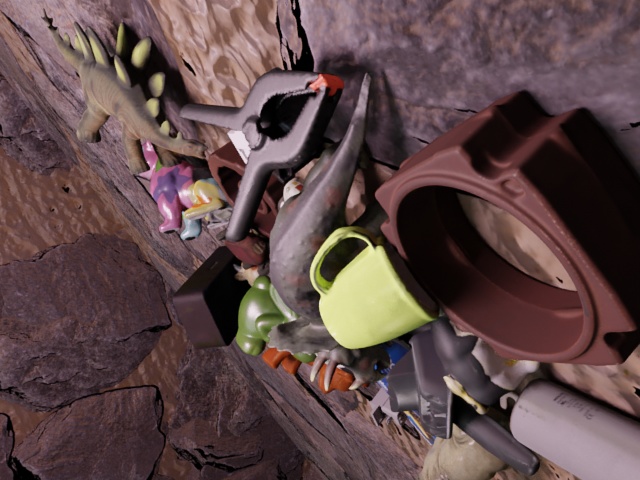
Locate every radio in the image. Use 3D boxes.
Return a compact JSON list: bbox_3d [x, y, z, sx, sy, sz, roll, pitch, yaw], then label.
[{"bbox_3d":[-0.195,0.109,1.079,0.073,0.230,0.131,-9,111,20],"label":"radio"}]

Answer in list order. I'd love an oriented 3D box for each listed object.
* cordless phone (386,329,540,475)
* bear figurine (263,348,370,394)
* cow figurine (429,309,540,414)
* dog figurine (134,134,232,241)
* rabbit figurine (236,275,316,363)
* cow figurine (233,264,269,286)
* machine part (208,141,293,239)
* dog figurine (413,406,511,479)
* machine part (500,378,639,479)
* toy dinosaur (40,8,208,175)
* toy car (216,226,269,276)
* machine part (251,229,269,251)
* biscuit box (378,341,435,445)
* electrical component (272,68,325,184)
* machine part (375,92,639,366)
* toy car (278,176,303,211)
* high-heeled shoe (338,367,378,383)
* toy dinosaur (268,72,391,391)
[{"bbox_3d":[0.176,0.204,0.638,0.184,0.089,0.146,32,153,32],"label":"cordless phone"},{"bbox_3d":[-0.003,0.267,1.126,0.196,0.132,0.120,40,-178,33],"label":"bear figurine"},{"bbox_3d":[0.150,0.099,0.578,0.167,0.098,0.068,52,164,-5],"label":"cow figurine"},{"bbox_3d":[-0.250,-0.121,0.984,0.108,0.192,0.219,14,-125,-68],"label":"dog figurine"},{"bbox_3d":[-0.050,0.137,0.934,0.170,0.121,0.159,26,114,42],"label":"rabbit figurine"},{"bbox_3d":[-0.100,0.096,1.085,0.127,0.085,0.194,37,160,28],"label":"cow figurine"},{"bbox_3d":[-0.091,-0.073,0.818,0.179,0.056,0.179,40,158,20],"label":"machine part"},{"bbox_3d":[0.185,0.321,0.728,0.121,0.190,0.172,31,156,14],"label":"dog figurine"},{"bbox_3d":[0.280,0.204,0.527,0.243,0.079,0.079,23,147,51],"label":"machine part"},{"bbox_3d":[-0.342,-0.253,0.891,0.472,0.105,0.198,32,126,28],"label":"toy dinosaur"},{"bbox_3d":[-0.127,0.011,0.928,0.089,0.053,0.202,46,168,-12],"label":"toy car"},{"bbox_3d":[-0.082,0.018,0.979,0.084,0.039,0.138,-10,117,57],"label":"machine part"},{"bbox_3d":[0.144,0.234,0.860,0.202,0.063,0.059,48,157,3],"label":"biscuit box"},{"bbox_3d":[-0.035,-0.129,0.595,0.048,0.075,0.119,39,153,24],"label":"electrical component"},{"bbox_3d":[0.151,0.003,0.432,0.201,0.087,0.201,53,159,-5],"label":"machine part"},{"bbox_3d":[-0.002,-0.002,0.760,0.074,0.056,0.201,39,161,39],"label":"toy car"},{"bbox_3d":[0.037,0.203,0.998,0.249,0.086,0.145,42,160,33],"label":"high-heeled shoe"},{"bbox_3d":[0.005,0.023,0.607,0.131,0.192,0.404,31,154,34],"label":"toy dinosaur"}]
